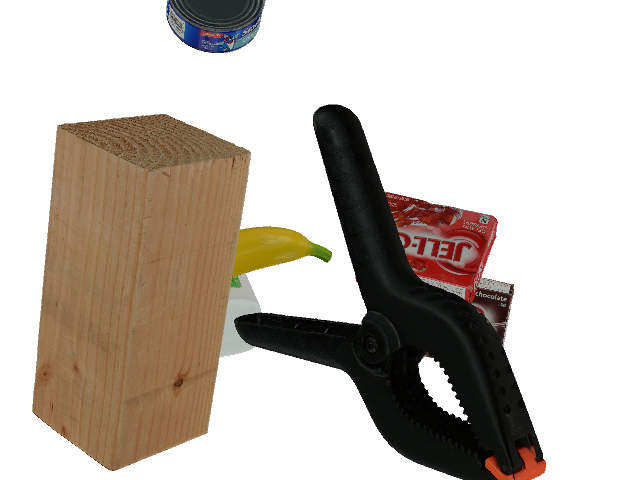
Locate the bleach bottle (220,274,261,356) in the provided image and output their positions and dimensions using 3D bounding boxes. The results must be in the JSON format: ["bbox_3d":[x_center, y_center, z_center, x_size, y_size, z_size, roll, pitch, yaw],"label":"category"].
[{"bbox_3d":[-0.137,0.034,1.137,0.102,0.068,0.251,-4,26,-16],"label":"bleach bottle"}]

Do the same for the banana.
[{"bbox_3d":[-0.091,0.032,0.904,0.198,0.069,0.037,-22,32,10],"label":"banana"}]

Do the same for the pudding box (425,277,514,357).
[{"bbox_3d":[0.141,0.080,1.125,0.113,0.090,0.039,10,22,10],"label":"pudding box"}]

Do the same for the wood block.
[{"bbox_3d":[-0.120,0.031,0.699,0.090,0.206,0.090,26,26,35],"label":"wood block"}]

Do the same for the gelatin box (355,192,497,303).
[{"bbox_3d":[0.078,0.006,0.787,0.089,0.073,0.030,14,-39,16],"label":"gelatin box"}]

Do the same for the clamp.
[{"bbox_3d":[0.037,0.039,0.550,0.036,0.165,0.210,-14,41,-40],"label":"clamp"}]

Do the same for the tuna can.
[{"bbox_3d":[-0.093,-0.208,0.944,0.086,0.086,0.034,0,-31,-12],"label":"tuna can"}]
